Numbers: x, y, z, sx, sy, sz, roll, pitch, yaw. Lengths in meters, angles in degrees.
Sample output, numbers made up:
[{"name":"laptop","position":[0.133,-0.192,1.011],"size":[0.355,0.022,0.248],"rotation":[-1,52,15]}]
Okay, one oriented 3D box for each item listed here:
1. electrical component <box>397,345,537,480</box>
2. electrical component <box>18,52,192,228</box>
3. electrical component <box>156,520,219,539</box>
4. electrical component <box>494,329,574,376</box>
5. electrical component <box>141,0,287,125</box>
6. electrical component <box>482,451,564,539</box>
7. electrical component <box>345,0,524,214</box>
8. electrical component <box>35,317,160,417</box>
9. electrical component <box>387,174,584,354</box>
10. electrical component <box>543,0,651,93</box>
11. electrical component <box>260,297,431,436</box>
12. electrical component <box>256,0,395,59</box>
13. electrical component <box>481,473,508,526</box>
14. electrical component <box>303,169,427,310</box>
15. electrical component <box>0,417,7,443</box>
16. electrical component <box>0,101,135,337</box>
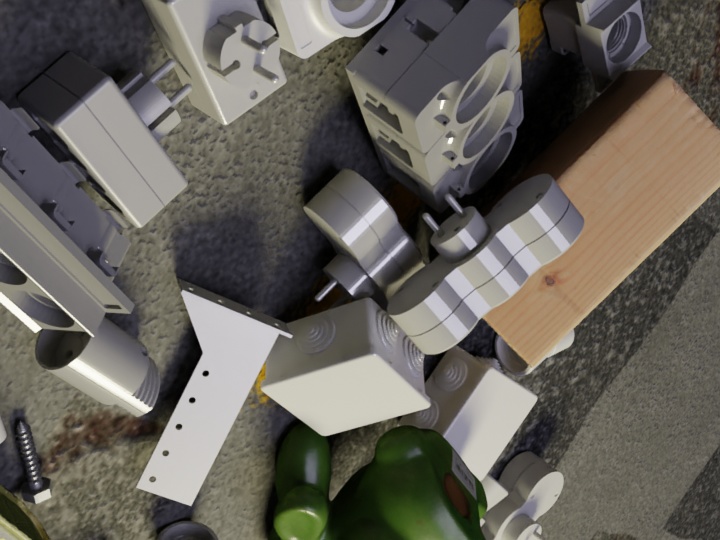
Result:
[{"name":"electrical component","position":[0.089,0.118,0.896],"size":[0.099,0.048,0.100],"rotation":[-56,138,1]},{"name":"electrical component","position":[-0.122,-0.081,0.575],"size":[0.076,0.047,0.083],"rotation":[-45,137,-12]},{"name":"electrical component","position":[-0.126,0.218,0.769],"size":[0.044,0.044,0.065],"rotation":[-15,129,-36]},{"name":"electrical component","position":[0.153,0.060,0.925],"size":[0.065,0.044,0.044],"rotation":[-20,127,-39]},{"name":"electrical component","position":[-0.069,-0.121,0.578],"size":[0.047,0.076,0.083],"rotation":[-39,136,-17]},{"name":"electrical component","position":[0.144,0.243,1.008],"size":[0.138,0.074,0.052],"rotation":[-47,138,-9]},{"name":"electrical component","position":[0.055,-0.105,0.672],"size":[0.089,0.062,0.150],"rotation":[-49,161,-7]},{"name":"electrical component","position":[-0.149,0.057,0.641],"size":[0.043,0.043,0.081],"rotation":[-50,138,-6]},{"name":"electrical component","position":[0.071,-0.016,0.700],"size":[0.138,0.052,0.073],"rotation":[-41,107,2]},{"name":"electrical component","position":[0.168,-0.174,0.771],"size":[0.042,0.064,0.081],"rotation":[-42,137,-16]},{"name":"electrical component","position":[-0.010,0.067,0.744],"size":[0.100,0.048,0.099],"rotation":[-19,143,21]},{"name":"electrical component","position":[-0.030,-0.201,0.572],"size":[0.089,0.062,0.150],"rotation":[-37,135,-19]},{"name":"electrical component","position":[0.099,0.206,0.965],"size":[0.055,0.045,0.045],"rotation":[-49,138,-7]},{"name":"electrical component","position":[0.000,0.000,0.736],"size":[0.074,0.052,0.138],"rotation":[-45,137,-7]},{"name":"electrical component","position":[-0.274,0.079,0.494],"size":[0.186,0.105,0.060],"rotation":[-27,131,-28]},{"name":"electrical component","position":[-0.173,-0.026,0.546],"size":[0.121,0.079,0.063],"rotation":[56,45,-46]}]
